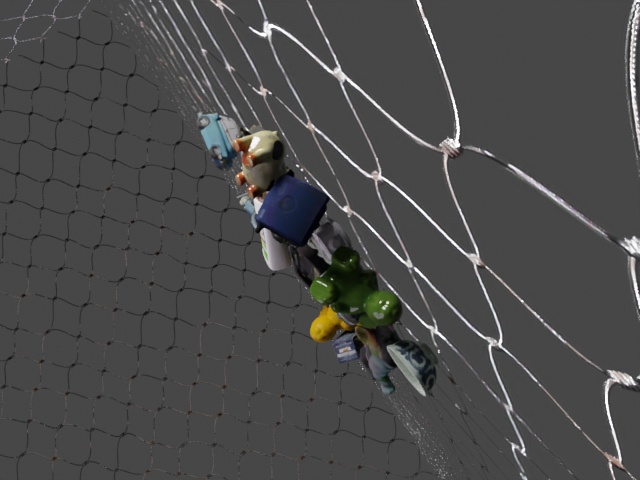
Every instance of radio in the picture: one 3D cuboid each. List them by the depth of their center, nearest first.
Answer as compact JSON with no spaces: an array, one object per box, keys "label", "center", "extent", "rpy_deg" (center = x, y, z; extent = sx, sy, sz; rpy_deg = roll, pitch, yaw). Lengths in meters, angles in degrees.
[{"label":"radio","center":[-0.011,0.065,1.413],"extent":[0.131,0.073,0.229],"rpy_deg":[45,162,21]}]

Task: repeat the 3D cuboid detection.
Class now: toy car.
[{"label":"toy car","center":[-0.003,-0.004,1.232],"extent":[0.073,0.056,0.202],"rpy_deg":[58,171,-29]},{"label":"toy car","center":[-0.254,-0.269,1.414],"extent":[0.162,0.103,0.109],"rpy_deg":[62,175,22]}]

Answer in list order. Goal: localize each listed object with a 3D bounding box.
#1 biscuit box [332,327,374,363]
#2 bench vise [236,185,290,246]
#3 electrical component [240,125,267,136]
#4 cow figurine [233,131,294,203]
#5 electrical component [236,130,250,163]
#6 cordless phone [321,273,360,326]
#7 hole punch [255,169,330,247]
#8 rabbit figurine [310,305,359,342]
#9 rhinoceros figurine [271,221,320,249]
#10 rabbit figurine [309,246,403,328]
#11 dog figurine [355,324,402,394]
[{"label":"biscuit box","center":[0.099,0.273,1.470],"extent":[0.059,0.063,0.202],"rpy_deg":[70,-159,0]},{"label":"bench vise","center":[-0.154,-0.092,1.498],"extent":[0.224,0.129,0.240],"rpy_deg":[52,167,29]},{"label":"electrical component","center":[-0.130,-0.209,1.150],"extent":[0.102,0.045,0.078],"rpy_deg":[48,169,38]},{"label":"cow figurine","center":[-0.103,-0.141,1.089],"extent":[0.086,0.127,0.194],"rpy_deg":[49,156,27]},{"label":"electrical component","center":[-0.158,-0.194,1.279],"extent":[0.075,0.048,0.119],"rpy_deg":[49,153,40]},{"label":"cordless phone","center":[0.049,0.129,1.230],"extent":[0.146,0.089,0.184],"rpy_deg":[54,-173,10]},{"label":"hole punch","center":[-0.051,-0.057,1.018],"extent":[0.116,0.142,0.092],"rpy_deg":[30,175,-5]},{"label":"rabbit figurine","center":[0.041,0.205,1.447],"extent":[0.122,0.173,0.162],"rpy_deg":[51,168,-2]},{"label":"rhinoceros figurine","center":[-0.062,-0.035,1.188],"extent":[0.190,0.073,0.112],"rpy_deg":[167,108,-64]},{"label":"rabbit figurine","center":[0.086,0.120,1.051],"extent":[0.170,0.121,0.159],"rpy_deg":[32,165,30]},{"label":"dog figurine","center":[0.142,0.244,1.277],"extent":[0.192,0.108,0.219],"rpy_deg":[48,166,55]}]
